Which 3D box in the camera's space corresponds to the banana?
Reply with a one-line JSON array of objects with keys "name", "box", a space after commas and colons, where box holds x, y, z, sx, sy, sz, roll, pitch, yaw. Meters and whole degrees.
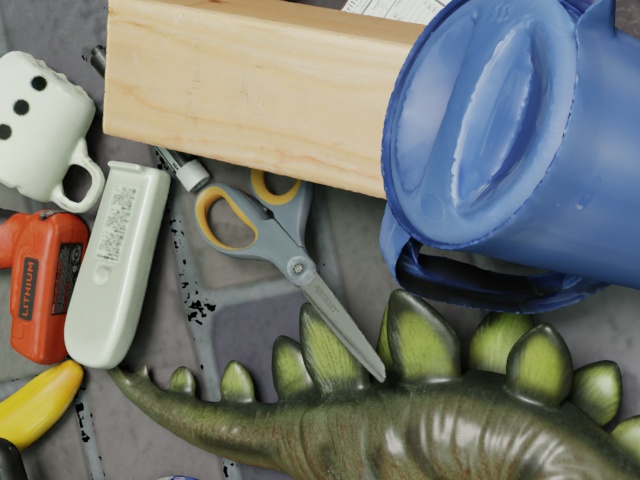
[{"name": "banana", "box": [-0.257, 0.134, 0.765, 0.198, 0.037, 0.069, -10, 92, 13]}]

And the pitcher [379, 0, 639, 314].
[{"name": "pitcher", "box": [0.156, -0.028, 0.564, 0.149, 0.242, 0.145, -6, 72, 55]}]

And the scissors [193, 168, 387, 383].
[{"name": "scissors", "box": [-0.004, 0.001, 0.668, 0.202, 0.016, 0.096, 32, 84, 38]}]

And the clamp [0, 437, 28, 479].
[{"name": "clamp", "box": [-0.198, 0.244, 0.743, 0.210, 0.036, 0.165, 41, 120, 6]}]

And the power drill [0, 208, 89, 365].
[{"name": "power drill", "box": [-0.264, 0.034, 0.751, 0.188, 0.057, 0.184, 10, 95, 12]}]

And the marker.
[{"name": "marker", "box": [-0.118, -0.085, 0.732, 0.020, 0.020, 0.121, -39, 84, 12]}]

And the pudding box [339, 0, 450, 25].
[{"name": "pudding box", "box": [0.077, -0.140, 0.675, 0.113, 0.039, 0.090, 38, 103, 11]}]

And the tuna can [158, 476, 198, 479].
[{"name": "tuna can", "box": [-0.100, 0.207, 0.733, 0.086, 0.033, 0.086, 1, 92, 13]}]

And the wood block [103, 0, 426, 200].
[{"name": "wood block", "box": [-0.019, -0.094, 0.648, 0.206, 0.090, 0.090, 14, 112, 21]}]
